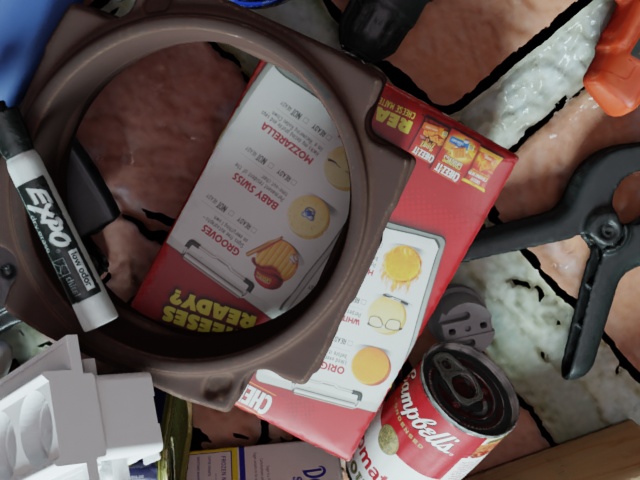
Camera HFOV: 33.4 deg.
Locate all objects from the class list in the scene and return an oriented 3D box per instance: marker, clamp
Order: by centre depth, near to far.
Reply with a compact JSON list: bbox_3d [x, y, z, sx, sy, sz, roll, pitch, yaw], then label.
[{"bbox_3d":[-0.134,-0.013,0.528,0.020,0.020,0.121,-25,94,0],"label":"marker"},{"bbox_3d":[0.182,0.005,0.687,0.171,0.039,0.120,-36,101,2],"label":"clamp"}]

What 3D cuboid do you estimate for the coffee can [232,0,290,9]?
[{"bbox_3d":[-0.037,-0.185,0.593,0.102,0.140,0.103,-1,99,-4],"label":"coffee can"}]

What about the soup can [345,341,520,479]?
[{"bbox_3d":[0.067,0.120,0.663,0.068,0.068,0.102,29,128,-7],"label":"soup can"}]

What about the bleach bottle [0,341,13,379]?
[{"bbox_3d":[-0.294,0.024,0.608,0.251,0.068,0.103,19,104,5],"label":"bleach bottle"}]

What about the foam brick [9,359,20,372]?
[{"bbox_3d":[-0.210,0.113,0.660,0.053,0.078,0.051,-21,98,-2],"label":"foam brick"}]

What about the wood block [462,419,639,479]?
[{"bbox_3d":[0.130,0.202,0.689,0.206,0.090,0.091,-19,98,0],"label":"wood block"}]

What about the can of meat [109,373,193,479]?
[{"bbox_3d":[-0.126,0.126,0.654,0.084,0.102,0.057,-3,125,2],"label":"can of meat"}]

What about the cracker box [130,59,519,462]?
[{"bbox_3d":[-0.004,0.001,0.659,0.164,0.072,0.214,28,97,-5],"label":"cracker box"}]

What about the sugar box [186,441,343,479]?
[{"bbox_3d":[-0.071,0.177,0.669,0.176,0.093,0.048,-2,126,-4],"label":"sugar box"}]

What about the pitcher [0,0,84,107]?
[{"bbox_3d":[-0.188,-0.165,0.583,0.149,0.145,0.242,32,79,1],"label":"pitcher"}]

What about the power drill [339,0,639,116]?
[{"bbox_3d":[0.125,-0.154,0.650,0.187,0.057,0.184,31,95,-8],"label":"power drill"}]
